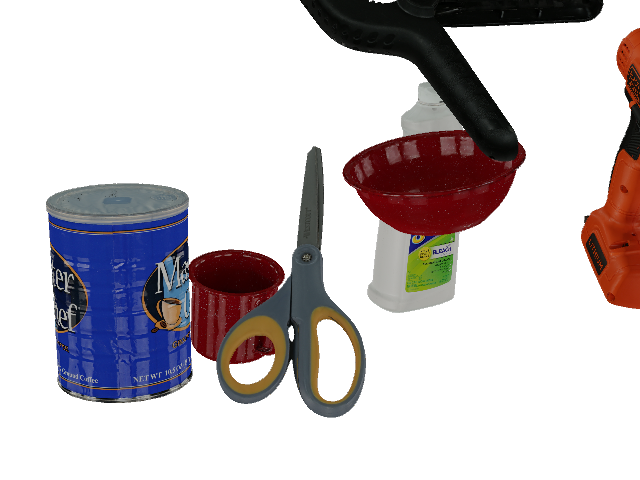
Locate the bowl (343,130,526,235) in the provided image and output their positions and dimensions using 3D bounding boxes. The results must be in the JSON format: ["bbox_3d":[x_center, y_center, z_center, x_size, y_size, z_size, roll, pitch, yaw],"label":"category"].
[{"bbox_3d":[0.103,-0.047,0.950,0.162,0.055,0.162,-8,23,3],"label":"bowl"}]

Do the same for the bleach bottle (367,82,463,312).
[{"bbox_3d":[0.110,-0.050,1.192,0.102,0.251,0.068,-10,24,-29],"label":"bleach bottle"}]

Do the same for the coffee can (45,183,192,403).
[{"bbox_3d":[-0.148,0.036,0.795,0.103,0.140,0.103,0,15,0],"label":"coffee can"}]

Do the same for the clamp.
[{"bbox_3d":[0.065,-0.138,0.688,0.210,0.164,0.036,21,-36,8],"label":"clamp"}]

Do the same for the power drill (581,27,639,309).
[{"bbox_3d":[0.250,-0.043,0.792,0.057,0.188,0.184,4,35,-2],"label":"power drill"}]

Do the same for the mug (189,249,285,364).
[{"bbox_3d":[-0.075,0.070,1.024,0.117,0.081,0.093,27,33,37],"label":"mug"}]

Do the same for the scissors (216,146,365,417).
[{"bbox_3d":[-0.026,0.023,0.661,0.096,0.202,0.016,-12,-38,-4],"label":"scissors"}]
